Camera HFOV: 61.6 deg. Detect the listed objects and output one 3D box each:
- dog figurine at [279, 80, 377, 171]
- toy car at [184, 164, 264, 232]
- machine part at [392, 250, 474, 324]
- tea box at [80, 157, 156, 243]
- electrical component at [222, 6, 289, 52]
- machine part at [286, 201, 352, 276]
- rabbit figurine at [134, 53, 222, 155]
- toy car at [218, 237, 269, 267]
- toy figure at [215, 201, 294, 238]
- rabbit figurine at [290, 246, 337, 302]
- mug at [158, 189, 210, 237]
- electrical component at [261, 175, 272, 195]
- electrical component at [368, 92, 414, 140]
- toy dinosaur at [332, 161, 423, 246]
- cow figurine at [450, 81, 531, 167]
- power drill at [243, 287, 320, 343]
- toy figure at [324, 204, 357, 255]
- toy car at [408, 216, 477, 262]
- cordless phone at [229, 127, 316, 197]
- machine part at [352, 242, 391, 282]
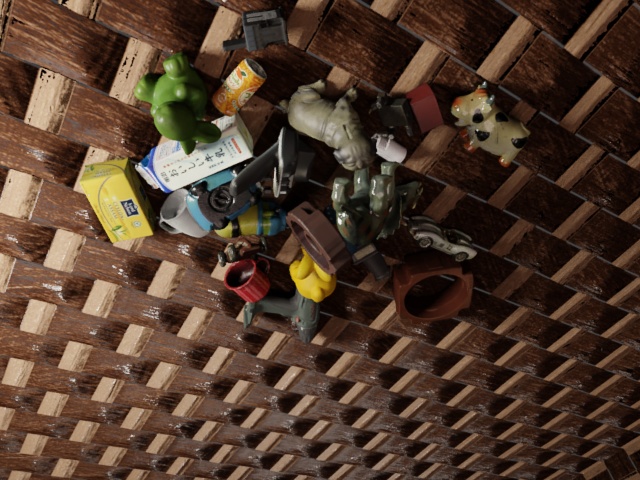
[{"bbox_3d":[0.013,-0.210,1.026,0.172,0.191,0.121,-4,131,-4],"label":"dog figurine"},{"bbox_3d":[-0.205,-0.097,1.128,0.162,0.103,0.109,-34,114,-9],"label":"toy car"},{"bbox_3d":[0.298,0.124,1.434,0.201,0.087,0.201,-10,130,-1],"label":"machine part"},{"bbox_3d":[-0.426,-0.083,1.147,0.098,0.068,0.169,-12,131,2],"label":"tea box"},{"bbox_3d":[-0.117,-0.368,0.946,0.119,0.075,0.047,-7,133,1],"label":"electrical component"},{"bbox_3d":[-0.002,-0.003,1.151,0.056,0.180,0.179,-39,131,-11],"label":"machine part"},{"bbox_3d":[-0.262,-0.228,0.978,0.121,0.170,0.158,-22,130,11],"label":"rabbit figurine"},{"bbox_3d":[-0.178,0.024,1.227,0.089,0.053,0.202,-12,176,-19],"label":"toy car"},{"bbox_3d":[-0.151,-0.047,1.209,0.180,0.089,0.082,4,122,-10],"label":"toy figure"},{"bbox_3d":[-0.018,0.052,1.295,0.122,0.162,0.173,4,113,3],"label":"rabbit figurine"},{"bbox_3d":[-0.296,-0.045,1.195,0.109,0.081,0.107,-35,136,15],"label":"mug"},{"bbox_3d":[-0.153,-0.120,1.189,0.094,0.021,0.063,-1,131,-7],"label":"electrical component"},{"bbox_3d":[0.144,-0.251,1.096,0.078,0.045,0.102,15,146,33],"label":"electrical component"},{"bbox_3d":[0.097,-0.057,1.109,0.131,0.405,0.192,7,115,24],"label":"toy dinosaur"},{"bbox_3d":[0.355,-0.244,1.124,0.195,0.085,0.127,20,131,-21],"label":"cow figurine"},{"bbox_3d":[-0.099,0.198,1.438,0.207,0.086,0.231,7,128,-10],"label":"power drill"},{"bbox_3d":[0.046,-0.028,1.280,0.064,0.058,0.154,-22,126,2],"label":"toy figure"},{"bbox_3d":[0.302,-0.005,1.330,0.201,0.073,0.056,21,128,-25],"label":"toy car"},{"bbox_3d":[-0.106,-0.125,1.074,0.184,0.089,0.146,-41,167,-25],"label":"cordless phone"},{"bbox_3d":[0.133,0.053,1.379,0.084,0.039,0.138,-36,125,11],"label":"machine part"}]
